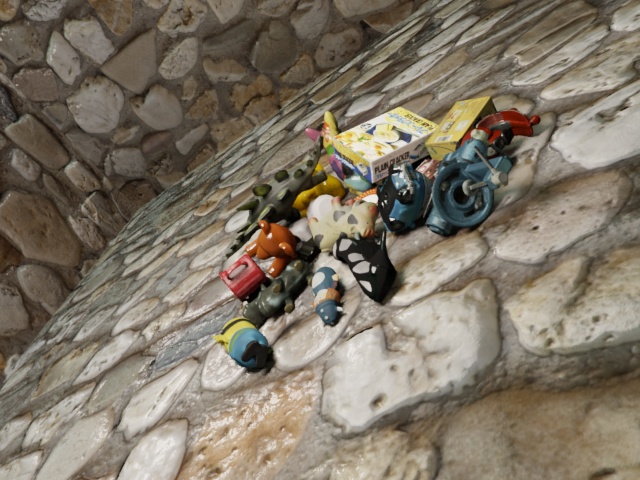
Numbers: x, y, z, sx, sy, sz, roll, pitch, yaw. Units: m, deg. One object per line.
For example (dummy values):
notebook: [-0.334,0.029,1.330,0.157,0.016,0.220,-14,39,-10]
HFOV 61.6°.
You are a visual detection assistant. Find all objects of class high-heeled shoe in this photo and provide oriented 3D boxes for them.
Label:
high-heeled shoe: [0.081,0.065,1.089,0.249,0.086,0.145,150,131,-66]

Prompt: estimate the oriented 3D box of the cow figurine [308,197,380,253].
cow figurine: [0.059,-0.030,1.221,0.195,0.085,0.127,-35,60,43]

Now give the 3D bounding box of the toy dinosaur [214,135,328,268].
toy dinosaur: [-0.128,-0.090,1.410,0.198,0.105,0.471,-21,-26,-55]

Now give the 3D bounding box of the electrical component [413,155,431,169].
electrical component: [0.253,-0.183,1.308,0.094,0.021,0.063,-27,25,29]

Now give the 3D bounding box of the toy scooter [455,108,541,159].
toy scooter: [0.377,-0.220,1.119,0.184,0.075,0.135,-41,22,-16]

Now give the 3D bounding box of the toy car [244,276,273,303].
toy car: [-0.170,0.114,1.368,0.089,0.053,0.202,-49,27,-4]

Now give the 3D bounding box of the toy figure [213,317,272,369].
toy figure: [-0.154,0.215,1.122,0.089,0.082,0.180,-36,15,-22]

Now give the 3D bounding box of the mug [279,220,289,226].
mug: [-0.118,-0.071,1.612,0.107,0.080,0.109,-37,25,37]

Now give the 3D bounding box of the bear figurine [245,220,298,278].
bear figurine: [-0.116,0.021,1.283,0.132,0.120,0.196,-47,0,7]

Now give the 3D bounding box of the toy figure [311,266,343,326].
toy figure: [0.012,0.113,1.090,0.154,0.058,0.064,-90,15,-60]

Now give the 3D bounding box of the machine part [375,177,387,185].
machine part: [0.191,-0.210,1.383,0.079,0.079,0.243,-22,29,37]

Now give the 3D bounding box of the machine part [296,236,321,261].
machine part: [-0.003,-0.004,1.351,0.139,0.039,0.084,-47,18,-13]

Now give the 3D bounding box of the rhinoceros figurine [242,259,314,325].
rhinoceros figurine: [-0.097,0.117,1.223,0.190,0.073,0.112,-45,24,-13]

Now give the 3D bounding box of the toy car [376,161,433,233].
toy car: [0.183,-0.092,1.110,0.161,0.103,0.109,108,152,-55]

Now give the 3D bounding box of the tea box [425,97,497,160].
tea box: [0.331,-0.251,1.242,0.098,0.068,0.169,6,48,50]

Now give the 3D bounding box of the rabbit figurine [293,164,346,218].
rabbit figurine: [-0.014,-0.146,1.521,0.173,0.162,0.122,-6,24,26]

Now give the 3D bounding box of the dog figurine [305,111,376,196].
dog figurine: [0.061,-0.237,1.452,0.108,0.219,0.192,-41,21,7]

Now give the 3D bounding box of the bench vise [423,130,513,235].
bench vise: [0.283,-0.113,0.978,0.223,0.129,0.240,-52,7,-9]
